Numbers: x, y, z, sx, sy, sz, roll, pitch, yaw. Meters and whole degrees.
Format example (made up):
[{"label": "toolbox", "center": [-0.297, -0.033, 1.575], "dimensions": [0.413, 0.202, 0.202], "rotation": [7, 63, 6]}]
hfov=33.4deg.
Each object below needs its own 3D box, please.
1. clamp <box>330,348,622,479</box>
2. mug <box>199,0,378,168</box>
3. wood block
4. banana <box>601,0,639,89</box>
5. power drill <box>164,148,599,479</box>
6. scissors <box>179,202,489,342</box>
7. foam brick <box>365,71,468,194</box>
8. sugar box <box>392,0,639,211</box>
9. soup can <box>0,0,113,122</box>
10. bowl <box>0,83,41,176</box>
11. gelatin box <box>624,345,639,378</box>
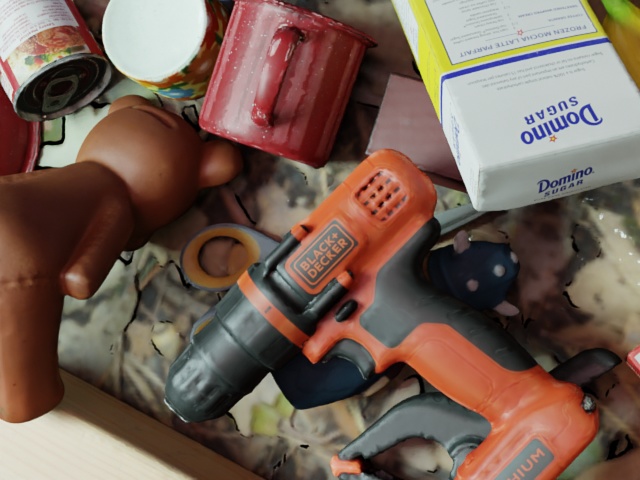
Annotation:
[{"label": "clamp", "center": [0.094, 0.134, 0.596], "dimensions": [0.172, 0.039, 0.120], "rotation": [-14, 74, 18]}, {"label": "mug", "center": [-0.022, -0.092, 0.619], "dimensions": [0.093, 0.117, 0.081], "rotation": [18, 94, -2]}, {"label": "wood block", "center": [-0.132, 0.150, 0.637], "dimensions": [0.206, 0.090, 0.091], "rotation": [25, 90, 18]}, {"label": "banana", "center": [0.205, -0.052, 0.567], "dimensions": [0.037, 0.069, 0.198], "rotation": [-40, 78, 21]}, {"label": "power drill", "center": [0.034, 0.074, 0.556], "dimensions": [0.188, 0.057, 0.184], "rotation": [45, 96, 6]}, {"label": "scissors", "center": [-0.004, 0.001, 0.652], "dimensions": [0.202, 0.016, 0.096], "rotation": [-36, 75, 10]}, {"label": "foam brick", "center": [0.074, -0.059, 0.616], "dimensions": [0.078, 0.053, 0.051], "rotation": [18, 89, 18]}, {"label": "sugar box", "center": [0.101, -0.100, 0.571], "dimensions": [0.093, 0.048, 0.176], "rotation": [-13, 56, -2]}, {"label": "soup can", "center": [-0.189, -0.138, 0.698], "dimensions": [0.068, 0.068, 0.102], "rotation": [-34, 75, 11]}, {"label": "bowl", "center": [-0.274, -0.073, 0.724], "dimensions": [0.162, 0.055, 0.162], "rotation": [-2, 83, 17]}, {"label": "gelatin box", "center": [0.220, 0.064, 0.568], "dimensions": [0.089, 0.030, 0.073], "rotation": [-40, 76, 9]}]
